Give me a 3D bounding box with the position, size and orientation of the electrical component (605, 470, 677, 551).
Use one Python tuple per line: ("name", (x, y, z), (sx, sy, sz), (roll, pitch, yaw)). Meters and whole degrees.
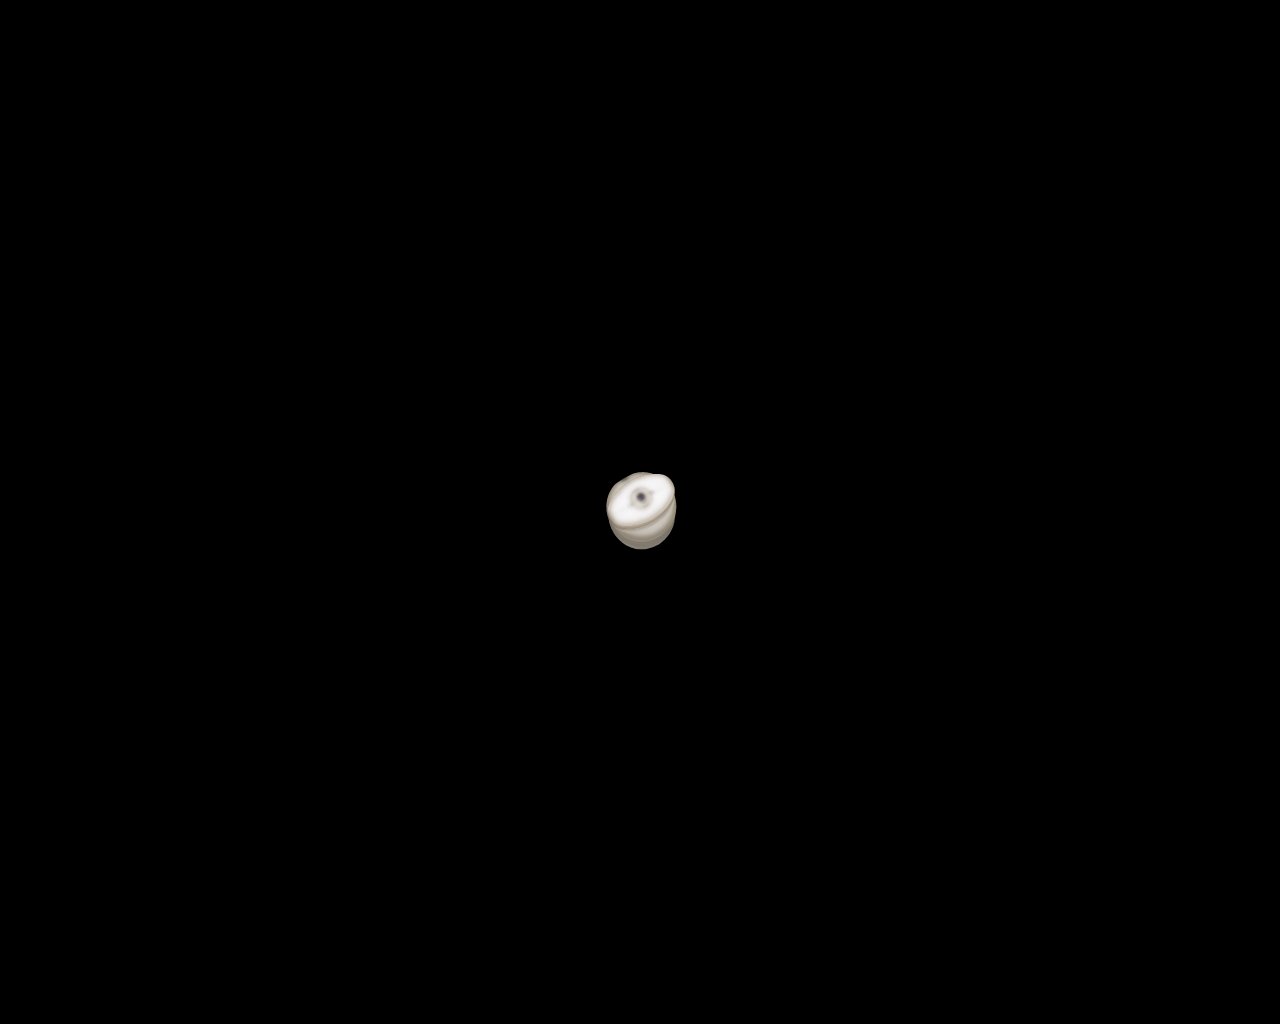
("electrical component", (0.001, -0.003, 0.650), (0.043, 0.043, 0.081), (0, -9, 0))
